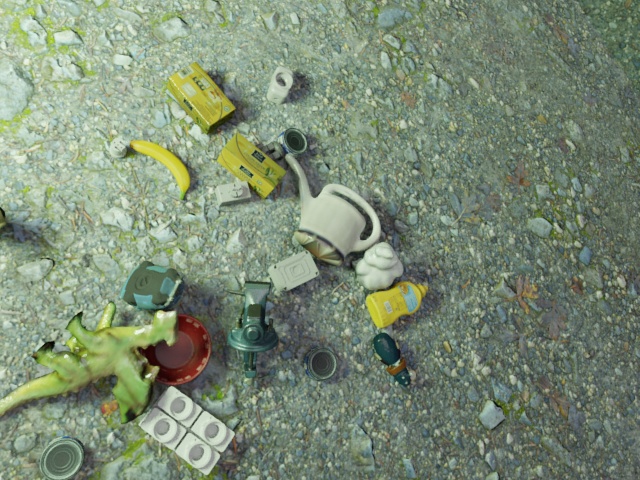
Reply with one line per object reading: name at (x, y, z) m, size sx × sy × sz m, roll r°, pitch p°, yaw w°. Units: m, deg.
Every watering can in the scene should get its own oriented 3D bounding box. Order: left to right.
watering can at (0.004, -0.071, 1.419) m, size 0.347 × 0.102 × 0.228 m, roll 34°, pitch 66°, yaw -3°

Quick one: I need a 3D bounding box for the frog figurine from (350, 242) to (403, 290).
frog figurine at (0.169, 0.073, 1.409) m, size 0.137 × 0.158 × 0.124 m, roll 11°, pitch 74°, yaw -18°

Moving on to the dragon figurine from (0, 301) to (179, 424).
dragon figurine at (-0.469, 0.290, 1.102) m, size 0.243 × 0.121 × 0.413 m, roll 42°, pitch 81°, yaw 4°
